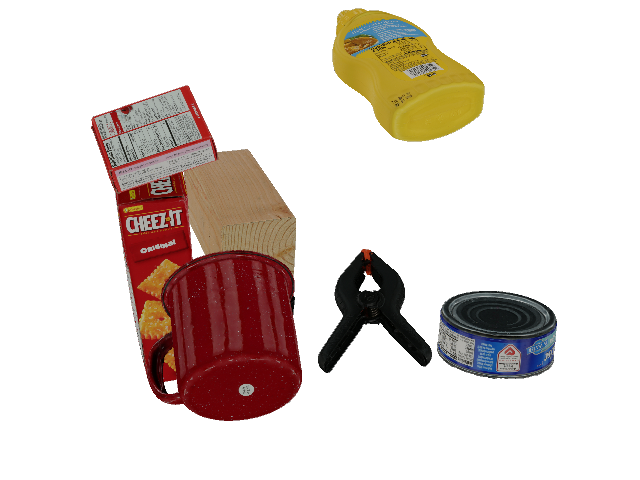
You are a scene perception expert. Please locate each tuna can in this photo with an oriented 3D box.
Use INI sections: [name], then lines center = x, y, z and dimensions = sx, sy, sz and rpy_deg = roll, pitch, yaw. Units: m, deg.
[tuna can]
center = 0.129, 0.067, 0.782
dimensions = 0.086, 0.034, 0.086
rpy_deg = 1, 20, -1

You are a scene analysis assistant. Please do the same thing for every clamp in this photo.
[clamp]
center = 0.066, 0.079, 1.182
dimensions = 0.120, 0.171, 0.039
rpy_deg = 6, -42, 4

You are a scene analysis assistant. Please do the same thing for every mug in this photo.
[mug]
center = -0.068, 0.071, 0.715
dimensions = 0.117, 0.081, 0.093
rpy_deg = -25, -40, 16

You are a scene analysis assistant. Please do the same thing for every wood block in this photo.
[wood block]
center = -0.104, -0.030, 1.324
dimensions = 0.090, 0.090, 0.206
rpy_deg = -7, 30, -18

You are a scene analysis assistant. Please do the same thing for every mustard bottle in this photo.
[mustard bottle]
center = 0.065, -0.167, 1.002
dimensions = 0.096, 0.058, 0.192
rpy_deg = -19, 45, -17

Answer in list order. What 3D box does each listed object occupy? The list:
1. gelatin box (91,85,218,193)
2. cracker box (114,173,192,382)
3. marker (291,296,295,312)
[gelatin box]
center = -0.137, -0.083, 0.877
dimensions = 0.089, 0.073, 0.030
rpy_deg = -20, -42, -8
[cracker box]
center = -0.163, 0.010, 1.078
dimensions = 0.072, 0.214, 0.164
rpy_deg = -9, 34, -10
[marker]
center = -0.033, 0.094, 0.941
dimensions = 0.020, 0.121, 0.020
rpy_deg = 2, 35, -1
